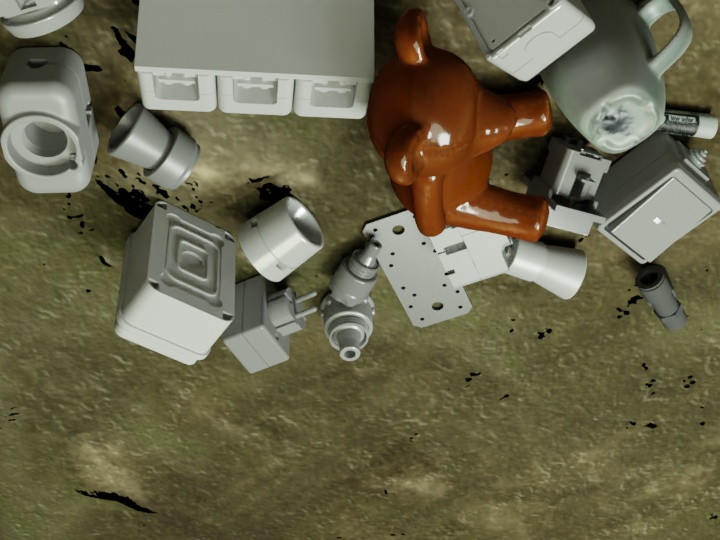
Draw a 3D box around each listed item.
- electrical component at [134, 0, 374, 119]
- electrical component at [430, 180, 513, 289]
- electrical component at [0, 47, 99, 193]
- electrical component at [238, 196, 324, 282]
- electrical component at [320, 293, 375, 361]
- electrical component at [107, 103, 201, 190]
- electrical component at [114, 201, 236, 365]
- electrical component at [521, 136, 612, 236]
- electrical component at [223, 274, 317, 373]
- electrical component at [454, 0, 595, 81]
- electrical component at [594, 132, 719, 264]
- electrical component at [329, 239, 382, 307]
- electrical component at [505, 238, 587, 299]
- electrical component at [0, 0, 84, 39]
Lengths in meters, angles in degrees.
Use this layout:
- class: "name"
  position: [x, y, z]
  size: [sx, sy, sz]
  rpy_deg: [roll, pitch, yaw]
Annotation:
- class: "electrical component"
  position: [-0.068, -0.153, 0.712]
  size: [0.150, 0.089, 0.061]
  rpy_deg: [2, 160, -5]
- class: "electrical component"
  position: [0.086, -0.037, 0.861]
  size: [0.056, 0.050, 0.089]
  rpy_deg: [-18, 130, 13]
- class: "electrical component"
  position: [-0.224, -0.104, 0.775]
  size: [0.054, 0.059, 0.095]
  rpy_deg: [-2, 133, -2]
- class: "electrical component"
  position: [-0.062, -0.026, 0.861]
  size: [0.047, 0.055, 0.055]
  rpy_deg: [-34, 126, 20]
- class: "electrical component"
  position: [-0.010, 0.050, 0.927]
  size: [0.048, 0.062, 0.048]
  rpy_deg: [-2, 132, -2]
- class: "electrical component"
  position: [-0.153, -0.091, 0.801]
  size: [0.055, 0.045, 0.045]
  rpy_deg: [33, 123, -29]
- class: "electrical component"
  position: [-0.145, 0.010, 0.848]
  size: [0.078, 0.113, 0.057]
  rpy_deg: [26, 123, -25]
- class: "electrical component"
  position: [0.160, -0.067, 0.827]
  size: [0.042, 0.081, 0.063]
  rpy_deg: [14, 108, -16]
- class: "electrical component"
  position: [-0.071, 0.039, 0.910]
  size: [0.077, 0.065, 0.047]
  rpy_deg: [-21, 130, 16]
- class: "electrical component"
  position: [0.103, -0.182, 0.711]
  size: [0.062, 0.096, 0.061]
  rpy_deg: [-36, 153, 26]
- class: "electrical component"
  position: [0.235, -0.059, 0.844]
  size: [0.062, 0.061, 0.096]
  rpy_deg: [33, 123, -29]
- class: "electrical component"
  position: [0.000, 0.000, 0.901]
  size: [0.035, 0.035, 0.061]
  rpy_deg: [19, 126, -19]
- class: "electrical component"
  position: [0.151, -0.006, 0.902]
  size: [0.065, 0.044, 0.044]
  rpy_deg: [18, 129, -13]
- class: "electrical component"
  position: [-0.215, -0.189, 0.700]
  size: [0.078, 0.058, 0.057]
  rpy_deg: [-13, 129, 8]
